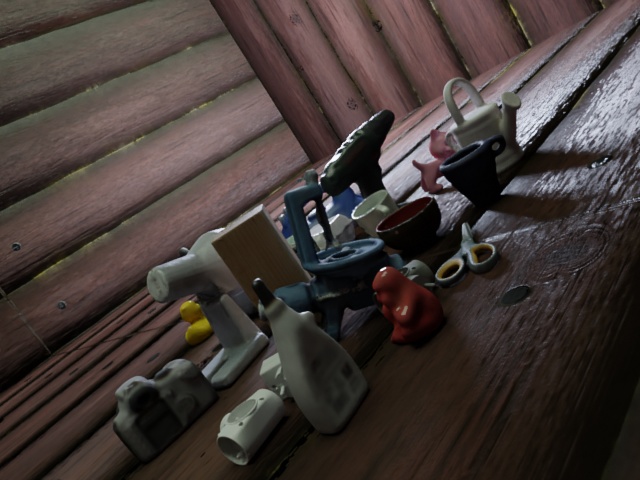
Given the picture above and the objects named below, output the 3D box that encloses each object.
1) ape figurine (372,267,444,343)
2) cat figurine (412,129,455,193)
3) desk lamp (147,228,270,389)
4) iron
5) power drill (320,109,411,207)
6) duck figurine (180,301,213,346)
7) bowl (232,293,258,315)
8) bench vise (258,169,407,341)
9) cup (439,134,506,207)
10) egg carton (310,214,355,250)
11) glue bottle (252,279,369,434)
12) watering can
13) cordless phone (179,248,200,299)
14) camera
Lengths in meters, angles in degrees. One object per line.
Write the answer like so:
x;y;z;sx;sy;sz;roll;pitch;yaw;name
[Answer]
0.093;0.072;0.661;0.076;0.092;0.078;-30;11;15;ape figurine
0.256;-0.181;1.241;0.128;0.118;0.067;-35;11;-9;cat figurine
-0.178;0.106;0.957;0.117;0.214;0.204;-24;14;37;desk lamp
-0.013;-0.062;1.418;0.258;0.141;0.118;-32;11;4;iron
0.116;-0.133;1.185;0.230;0.208;0.075;-38;12;-26;power drill
-0.277;0.177;1.267;0.077;0.086;0.104;-31;11;10;duck figurine
-0.141;0.108;1.210;0.167;0.075;0.167;-31;11;7;bowl
-0.004;0.028;0.791;0.208;0.220;0.121;-37;12;-20;bench vise
0.271;-0.112;0.956;0.118;0.095;0.091;-33;11;1;cup
0.011;0.004;1.248;0.107;0.069;0.150;-25;13;35;egg carton
-0.018;0.111;0.590;0.037;0.173;0.078;-22;16;44;glue bottle
0.305;-0.224;1.087;0.172;0.194;0.101;-25;13;34;watering can
-0.274;0.089;1.379;0.094;0.185;0.147;-36;12;-17;cordless phone
-0.254;0.244;0.868;0.143;0.101;0.136;-40;13;-32;camera
